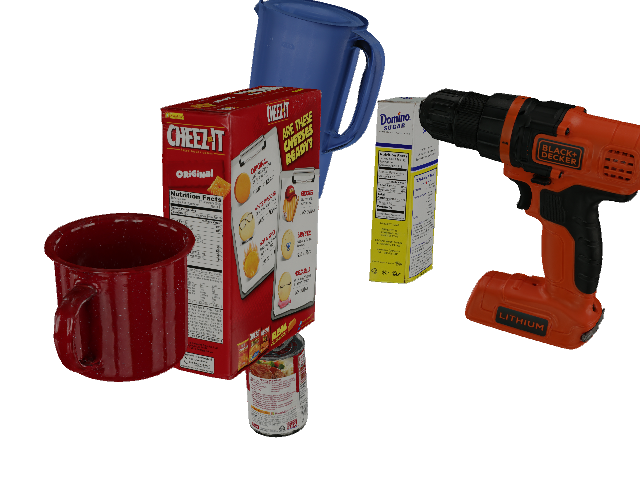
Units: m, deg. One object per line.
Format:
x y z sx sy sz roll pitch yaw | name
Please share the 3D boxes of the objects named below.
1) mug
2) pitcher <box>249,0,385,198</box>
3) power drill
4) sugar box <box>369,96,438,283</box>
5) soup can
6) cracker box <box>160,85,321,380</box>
-0.130 0.041 0.670 0.093 0.081 0.117 9 24 16 | mug
-0.021 -0.165 1.302 0.144 0.243 0.149 5 23 -15 | pitcher
0.157 -0.019 0.818 0.185 0.188 0.057 17 34 26 | power drill
0.083 -0.052 1.049 0.048 0.176 0.093 4 10 21 | sugar box
-0.049 0.158 1.186 0.068 0.102 0.068 -2 24 1 | soup can
-0.064 -0.013 0.888 0.072 0.214 0.164 7 16 23 | cracker box
